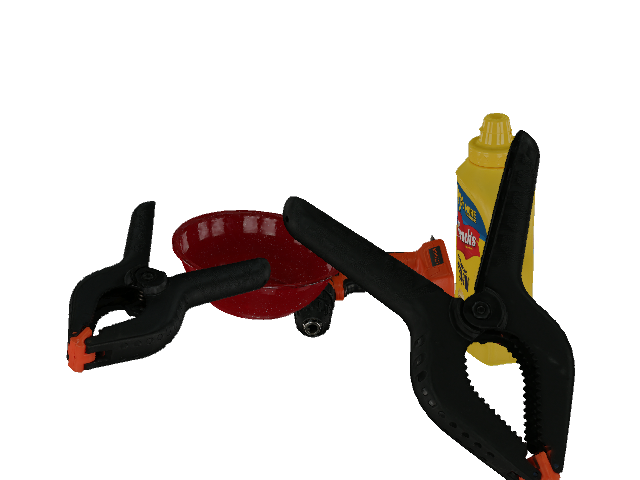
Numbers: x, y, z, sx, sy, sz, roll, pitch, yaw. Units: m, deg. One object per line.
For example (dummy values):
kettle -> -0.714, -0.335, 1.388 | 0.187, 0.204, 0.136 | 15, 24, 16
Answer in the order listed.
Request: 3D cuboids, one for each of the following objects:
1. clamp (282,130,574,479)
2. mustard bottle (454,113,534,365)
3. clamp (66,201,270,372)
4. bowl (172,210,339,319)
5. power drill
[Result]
clamp -> 0.075, 0.043, 0.609 | 0.164, 0.210, 0.036 | -11, -19, -11
mustard bottle -> 0.135, -0.006, 0.828 | 0.058, 0.192, 0.096 | -5, 26, -5
clamp -> -0.130, 0.030, 0.772 | 0.120, 0.039, 0.171 | 28, 38, 26
bowl -> -0.059, 0.028, 0.995 | 0.162, 0.055, 0.162 | 6, 24, -3
power drill -> 0.058, 0.051, 1.239 | 0.187, 0.057, 0.184 | -2, 28, 1
